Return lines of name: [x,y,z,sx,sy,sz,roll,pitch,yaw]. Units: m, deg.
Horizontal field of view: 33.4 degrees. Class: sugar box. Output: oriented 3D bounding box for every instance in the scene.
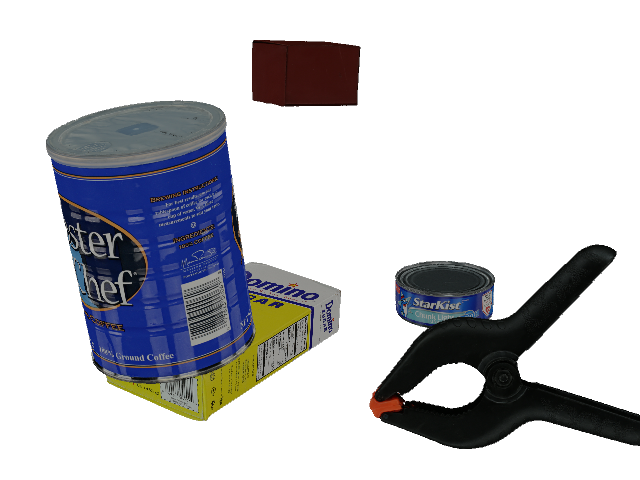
sugar box: [-0.069,0.070,0.814,0.093,0.048,0.175,17,29,29]

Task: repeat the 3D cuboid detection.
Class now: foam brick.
foam brick: [-0.012,-0.141,0.899,0.078,0.051,0.053,-6,16,-35]

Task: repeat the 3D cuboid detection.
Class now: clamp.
clamp: [0.118,0.088,0.640,0.171,0.120,0.039,-24,-9,10]

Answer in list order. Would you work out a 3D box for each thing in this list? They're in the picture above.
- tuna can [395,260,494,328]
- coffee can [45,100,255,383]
tuna can: [0.107,0.047,0.924,0.086,0.034,0.086,-1,17,0]
coffee can: [-0.098,-0.001,0.633,0.103,0.140,0.103,-6,23,2]
